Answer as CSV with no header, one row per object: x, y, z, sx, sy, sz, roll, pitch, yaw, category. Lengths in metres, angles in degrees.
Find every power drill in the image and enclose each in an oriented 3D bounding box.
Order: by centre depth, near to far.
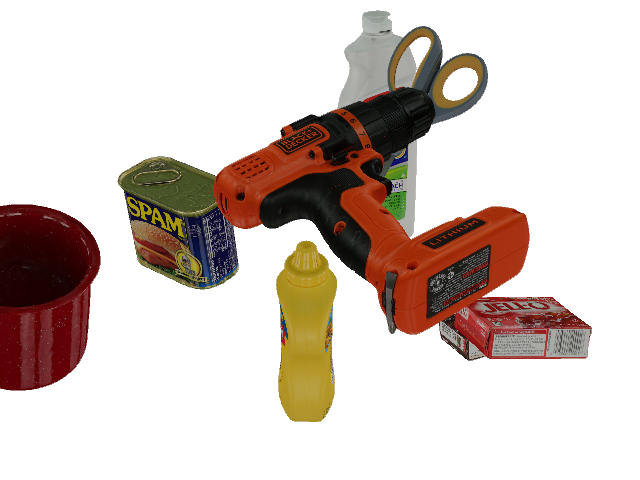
0.048,-0.029,0.714,0.184,0.057,0.188,-29,45,-24,power drill

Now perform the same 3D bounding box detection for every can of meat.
-0.119,-0.014,0.912,0.102,0.084,0.057,23,43,34,can of meat

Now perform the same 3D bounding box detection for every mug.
-0.192,0.043,0.651,0.093,0.082,0.117,36,47,24,mug

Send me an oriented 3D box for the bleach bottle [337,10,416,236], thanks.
0.054,-0.122,1.162,0.102,0.251,0.068,-6,26,-9,bleach bottle

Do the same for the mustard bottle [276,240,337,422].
-0.013,0.080,1.036,0.058,0.192,0.096,2,38,1,mustard bottle

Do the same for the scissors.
0.082,-0.086,0.907,0.096,0.202,0.016,10,-10,20,scissors

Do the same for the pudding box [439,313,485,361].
0.239,0.128,1.525,0.113,0.039,0.090,-15,20,-16,pudding box

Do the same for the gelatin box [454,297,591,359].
0.162,0.069,0.865,0.089,0.030,0.073,1,16,-14,gelatin box
